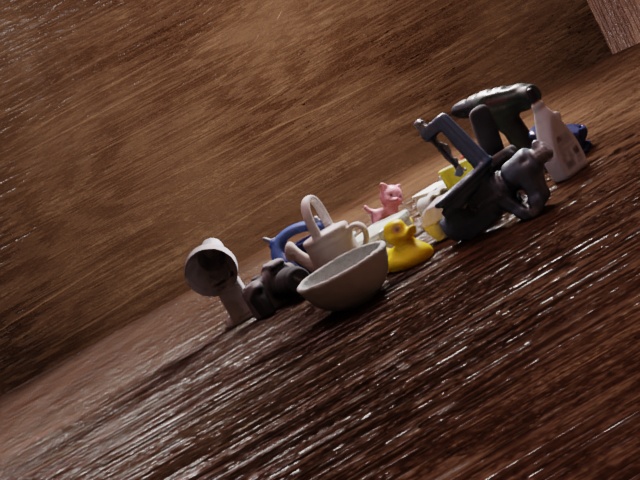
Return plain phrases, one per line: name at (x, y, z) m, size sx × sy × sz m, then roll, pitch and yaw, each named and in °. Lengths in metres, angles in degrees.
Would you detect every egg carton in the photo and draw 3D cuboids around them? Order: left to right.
egg carton at (0.265, -0.058, 1.068) m, size 0.150 × 0.069 × 0.107 m, roll -25°, pitch 7°, yaw 33°

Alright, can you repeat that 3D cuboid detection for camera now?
camera at (-0.091, 0.097, 1.274) m, size 0.143 × 0.101 × 0.136 m, roll -32°, pitch 7°, yaw -28°

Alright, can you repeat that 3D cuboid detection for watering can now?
watering can at (0.010, 0.005, 1.128) m, size 0.173 × 0.194 × 0.101 m, roll -29°, pitch 6°, yaw 4°

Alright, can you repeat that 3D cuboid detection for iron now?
iron at (-0.032, 0.007, 1.564) m, size 0.258 × 0.141 × 0.119 m, roll -27°, pitch 6°, yaw 18°

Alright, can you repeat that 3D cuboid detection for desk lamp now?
desk lamp at (-0.229, 0.097, 1.372) m, size 0.118 × 0.213 × 0.203 m, roll -29°, pitch 6°, yaw 1°

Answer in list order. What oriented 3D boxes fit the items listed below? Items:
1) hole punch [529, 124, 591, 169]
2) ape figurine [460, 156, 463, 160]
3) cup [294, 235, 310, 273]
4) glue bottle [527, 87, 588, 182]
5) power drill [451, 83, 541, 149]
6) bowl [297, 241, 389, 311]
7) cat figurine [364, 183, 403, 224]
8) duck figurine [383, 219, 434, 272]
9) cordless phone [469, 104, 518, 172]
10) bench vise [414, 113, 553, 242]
hole punch at (0.495, -0.211, 1.180) m, size 0.101 × 0.091 × 0.109 m, roll -25°, pitch 7°, yaw 34°
ape figurine at (0.379, -0.175, 1.420) m, size 0.078 × 0.092 × 0.076 m, roll -31°, pitch 6°, yaw -16°
cup at (-0.022, 0.041, 1.453) m, size 0.092 × 0.095 × 0.117 m, roll -31°, pitch 6°, yaw -16°
glue bottle at (0.411, -0.193, 1.020) m, size 0.078 × 0.173 × 0.037 m, roll -32°, pitch 7°, yaw -28°
power drill at (0.433, -0.264, 1.352) m, size 0.076 × 0.208 × 0.229 m, roll -33°, pitch 7°, yaw -33°
bowl at (0.050, 0.071, 0.953) m, size 0.167 × 0.075 × 0.167 m, roll -29°, pitch 6°, yaw 4°
cat figurine at (0.182, -0.099, 1.579) m, size 0.128 × 0.118 × 0.067 m, roll -29°, pitch 6°, yaw 0°
duck figurine at (0.142, 0.005, 1.025) m, size 0.078 × 0.086 × 0.104 m, roll -34°, pitch 8°, yaw -39°
cordless phone at (0.328, -0.170, 1.156) m, size 0.148 × 0.185 × 0.094 m, roll -33°, pitch 7°, yaw -32°
bench vise at (0.259, -0.125, 0.929) m, size 0.207 × 0.220 × 0.122 m, roll -27°, pitch 6°, yaw 18°
